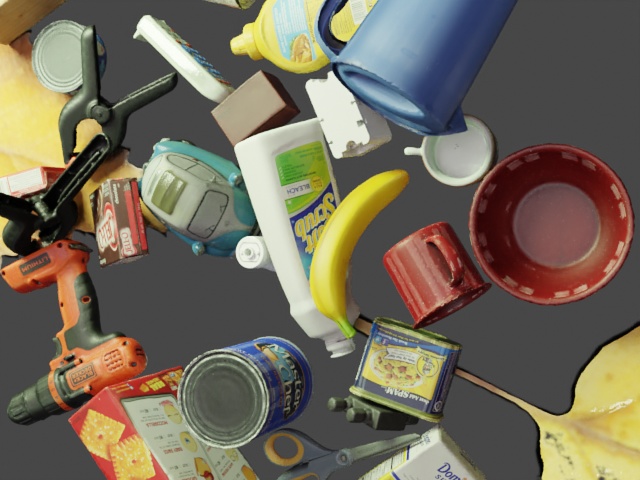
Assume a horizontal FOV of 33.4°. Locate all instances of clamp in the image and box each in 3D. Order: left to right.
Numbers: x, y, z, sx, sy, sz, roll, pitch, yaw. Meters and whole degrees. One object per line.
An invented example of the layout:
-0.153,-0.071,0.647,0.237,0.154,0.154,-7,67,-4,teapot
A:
-0.310,-0.039,1.223,0.164,0.210,0.036,-30,73,-22,clamp
-0.244,-0.153,1.247,0.120,0.039,0.172,23,111,-5,clamp

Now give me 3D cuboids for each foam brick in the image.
-0.071,-0.143,1.188,0.078,0.051,0.053,-37,78,16,foam brick

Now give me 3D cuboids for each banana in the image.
0.034,0.002,1.119,0.069,0.037,0.197,29,71,-23,banana

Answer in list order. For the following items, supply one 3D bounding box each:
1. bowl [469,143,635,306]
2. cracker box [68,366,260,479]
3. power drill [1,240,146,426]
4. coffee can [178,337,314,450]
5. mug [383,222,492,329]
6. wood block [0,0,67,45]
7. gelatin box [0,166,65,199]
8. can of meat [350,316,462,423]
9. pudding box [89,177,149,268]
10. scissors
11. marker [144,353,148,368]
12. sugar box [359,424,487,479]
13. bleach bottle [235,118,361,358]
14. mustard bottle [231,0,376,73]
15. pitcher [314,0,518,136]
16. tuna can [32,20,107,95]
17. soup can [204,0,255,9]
0.236,-0.015,1.081,0.162,0.055,0.162,0,90,19,bowl
-0.153,0.251,1.162,0.072,0.164,0.214,-40,78,17,cracker box
-0.310,0.108,1.258,0.184,0.057,0.188,-26,77,12,power drill
-0.076,0.161,1.146,0.103,0.140,0.103,0,91,19,coffee can
0.119,0.031,1.094,0.093,0.117,0.081,-26,76,-13,mug
-0.337,-0.328,1.258,0.206,0.090,0.091,-31,81,17,wood block
-0.344,-0.063,1.272,0.089,0.073,0.030,-14,86,18,gelatin box
0.093,0.136,1.132,0.102,0.057,0.084,18,94,17,can of meat
-0.230,-0.018,1.217,0.039,0.114,0.090,-7,86,-21,pudding box
0.013,0.223,1.160,0.202,0.016,0.096,-40,76,28,scissors
-0.263,0.151,1.274,0.121,0.020,0.020,-10,87,19,marker
0.086,0.282,1.131,0.176,0.048,0.093,-38,99,13,sugar box
-0.008,0.001,1.154,0.068,0.102,0.251,-16,93,56,bleach bottle
-0.008,-0.233,1.161,0.192,0.058,0.096,-12,91,18,mustard bottle
0.117,-0.238,1.058,0.145,0.149,0.243,27,83,39,pitcher
-0.299,-0.217,1.275,0.086,0.033,0.086,0,91,19,tuna can
-0.123,-0.301,1.196,0.102,0.068,0.068,16,96,17,soup can
